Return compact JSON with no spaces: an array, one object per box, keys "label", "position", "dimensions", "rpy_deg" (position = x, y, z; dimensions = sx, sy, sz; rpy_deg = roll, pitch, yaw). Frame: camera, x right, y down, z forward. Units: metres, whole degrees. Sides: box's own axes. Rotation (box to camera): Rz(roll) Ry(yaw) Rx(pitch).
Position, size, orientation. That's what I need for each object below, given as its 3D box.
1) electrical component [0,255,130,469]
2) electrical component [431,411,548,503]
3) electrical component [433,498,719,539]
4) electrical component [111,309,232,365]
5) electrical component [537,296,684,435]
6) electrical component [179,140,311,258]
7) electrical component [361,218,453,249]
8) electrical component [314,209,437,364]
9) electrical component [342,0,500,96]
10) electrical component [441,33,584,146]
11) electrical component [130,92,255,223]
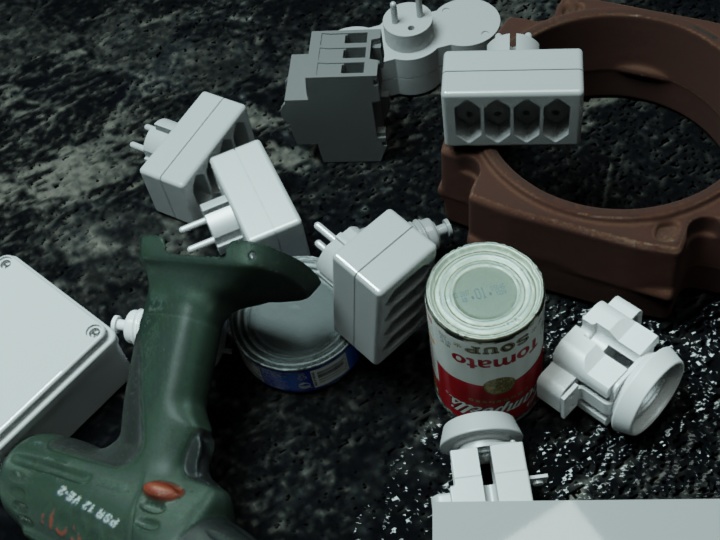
[{"label":"electrical component","position":[-0.221,0.062,0.682],"dimensions":[0.109,0.056,0.108],"rpy_deg":[32,65,26]},{"label":"electrical component","position":[0.072,0.113,0.611],"dimensions":[0.066,0.048,0.055],"rpy_deg":[-8,62,3]},{"label":"electrical component","position":[0.114,0.172,0.553],"dimensions":[0.150,0.061,0.089],"rpy_deg":[-2,55,7]},{"label":"electrical component","position":[-0.122,0.040,0.693],"dimensions":[0.078,0.040,0.040],"rpy_deg":[7,56,13]},{"label":"electrical component","position":[0.151,0.060,0.630],"dimensions":[0.057,0.058,0.078],"rpy_deg":[36,67,30]},{"label":"electrical component","position":[-0.086,-0.034,0.736],"dimensions":[0.076,0.047,0.083],"rpy_deg":[-23,55,-8]},{"label":"electrical component","position":[0.023,-0.015,0.711],"dimensions":[0.078,0.040,0.040],"rpy_deg":[-21,55,-7]},{"label":"electrical component","position":[0.000,0.000,0.634],"dimensions":[0.076,0.083,0.047],"rpy_deg":[40,65,22]},{"label":"electrical component","position":[0.037,-0.173,0.800],"dimensions":[0.138,0.073,0.052],"rpy_deg":[-15,54,-3]},{"label":"electrical component","position":[0.095,-0.120,0.666],"dimensions":[0.083,0.047,0.075],"rpy_deg":[1,55,9]},{"label":"electrical component","position":[-0.131,-0.087,0.779],"dimensions":[0.076,0.047,0.083],"rpy_deg":[21,61,21]}]
